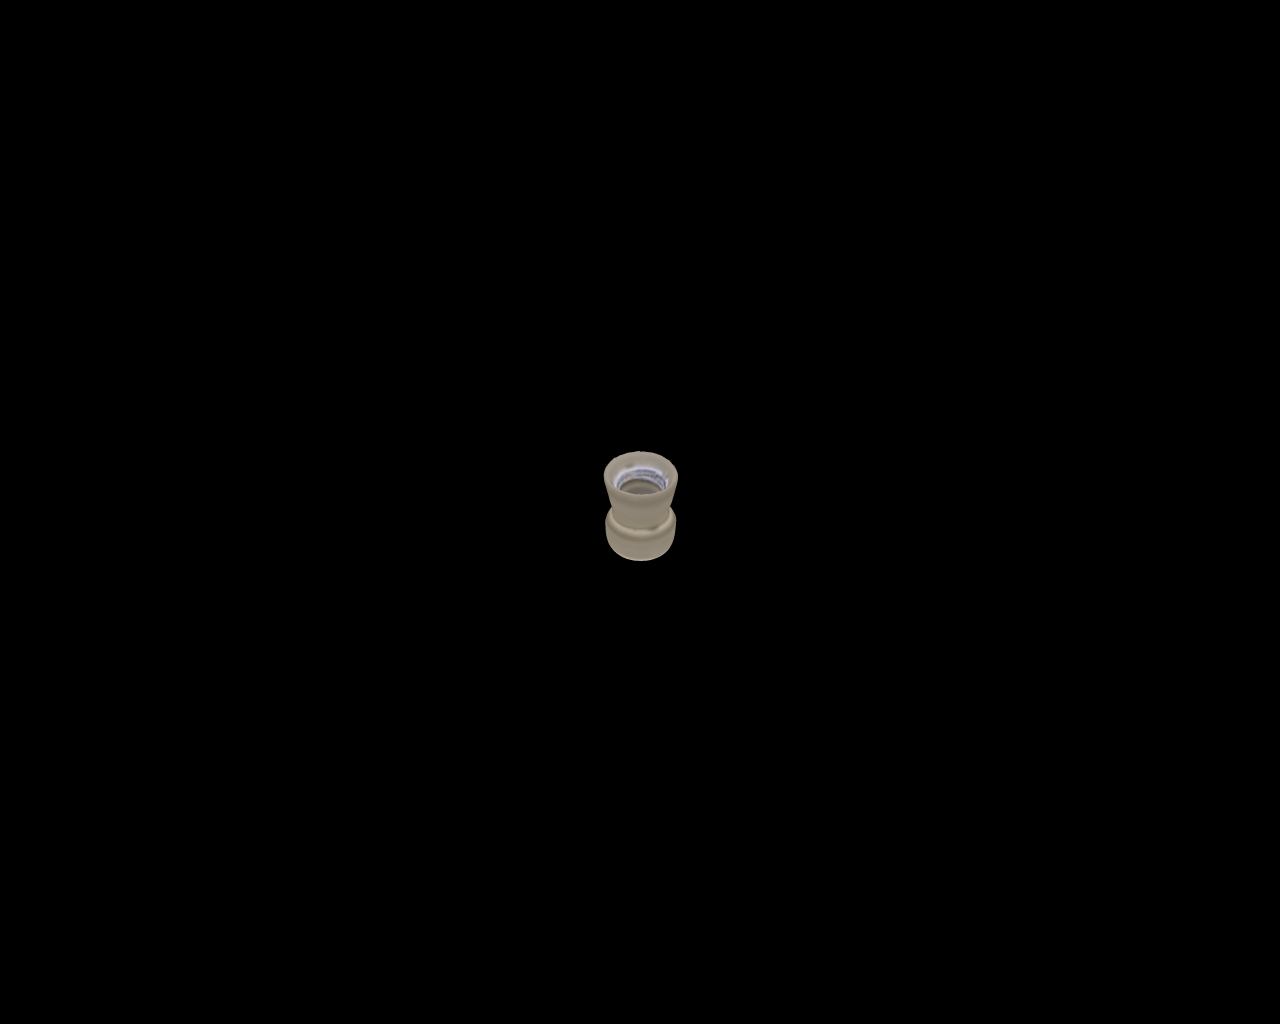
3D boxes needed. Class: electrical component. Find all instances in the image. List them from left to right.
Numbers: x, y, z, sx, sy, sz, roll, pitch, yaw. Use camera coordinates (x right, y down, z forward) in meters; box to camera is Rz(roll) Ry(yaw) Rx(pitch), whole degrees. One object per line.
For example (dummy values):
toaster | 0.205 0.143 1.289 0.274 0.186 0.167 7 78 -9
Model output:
electrical component | 0.001 -0.003 0.650 0.045 0.055 0.045 0 40 0
